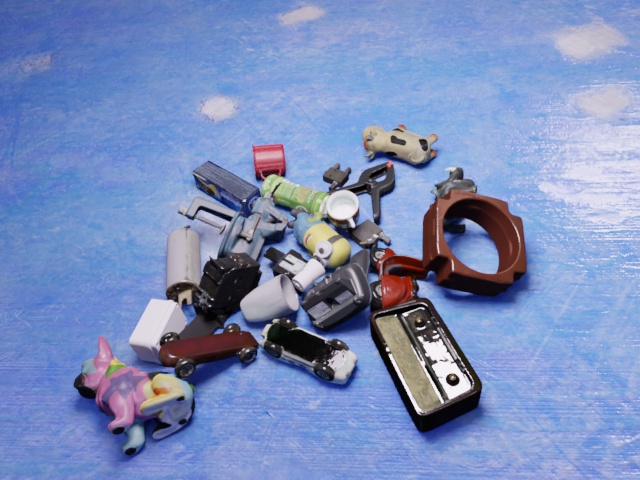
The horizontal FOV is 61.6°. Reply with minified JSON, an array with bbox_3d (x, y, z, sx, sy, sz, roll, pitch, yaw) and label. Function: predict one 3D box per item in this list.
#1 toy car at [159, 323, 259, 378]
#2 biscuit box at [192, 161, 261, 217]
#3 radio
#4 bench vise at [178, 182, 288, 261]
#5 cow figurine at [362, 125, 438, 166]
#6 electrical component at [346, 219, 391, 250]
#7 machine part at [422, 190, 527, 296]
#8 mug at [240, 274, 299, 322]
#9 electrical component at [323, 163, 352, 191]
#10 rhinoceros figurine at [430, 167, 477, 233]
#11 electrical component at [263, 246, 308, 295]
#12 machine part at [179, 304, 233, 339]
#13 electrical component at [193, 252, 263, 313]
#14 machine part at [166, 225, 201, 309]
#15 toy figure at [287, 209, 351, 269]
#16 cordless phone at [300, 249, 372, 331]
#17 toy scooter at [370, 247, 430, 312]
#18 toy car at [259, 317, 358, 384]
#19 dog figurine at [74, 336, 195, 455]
[{"bbox_3d":[-0.211,0.211,1.029,0.202,0.053,0.089,-1,31,-43],"label":"toy car"},{"bbox_3d":[-0.238,-0.131,1.379,0.203,0.059,0.063,30,56,30],"label":"biscuit box"},{"bbox_3d":[0.192,0.221,0.995,0.131,0.073,0.230,-18,49,-9],"label":"radio"},{"bbox_3d":[-0.201,-0.044,1.234,0.241,0.129,0.223,22,73,-3],"label":"bench vise"},{"bbox_3d":[0.198,-0.250,1.416,0.195,0.085,0.127,24,41,25],"label":"cow figurine"},{"bbox_3d":[0.105,-0.015,1.241,0.078,0.045,0.102,-30,52,-18],"label":"electrical component"},{"bbox_3d":[0.317,0.007,1.120,0.201,0.087,0.201,11,62,-8],"label":"machine part"},{"bbox_3d":[-0.107,0.122,1.118,0.107,0.080,0.109,-23,14,12],"label":"mug"},{"bbox_3d":[0.039,-0.165,1.402,0.063,0.021,0.094,23,55,25],"label":"electrical component"},{"bbox_3d":[0.316,-0.097,1.280,0.112,0.073,0.190,8,50,28],"label":"rhinoceros figurine"},{"bbox_3d":[-0.071,0.062,1.190,0.119,0.047,0.075,23,54,25],"label":"electrical component"},{"bbox_3d":[-0.248,0.176,1.109,0.084,0.039,0.139,24,43,15],"label":"machine part"},{"bbox_3d":[-0.185,0.087,1.121,0.058,0.114,0.134,38,27,31],"label":"electrical component"},{"bbox_3d":[-0.306,0.056,1.201,0.079,0.079,0.243,-12,46,-4],"label":"machine part"},{"bbox_3d":[-0.002,-0.007,1.224,0.089,0.082,0.180,-25,47,-19],"label":"toy figure"},{"bbox_3d":[0.041,0.090,1.123,0.146,0.088,0.184,-36,16,26],"label":"cordless phone"},{"bbox_3d":[0.171,0.084,1.126,0.135,0.075,0.184,1,43,6],"label":"toy scooter"},{"bbox_3d":[-0.026,0.213,1.042,0.202,0.056,0.073,18,58,24],"label":"toy car"},{"bbox_3d":[-0.349,0.265,0.999,0.191,0.108,0.219,-26,47,-16],"label":"dog figurine"}]
